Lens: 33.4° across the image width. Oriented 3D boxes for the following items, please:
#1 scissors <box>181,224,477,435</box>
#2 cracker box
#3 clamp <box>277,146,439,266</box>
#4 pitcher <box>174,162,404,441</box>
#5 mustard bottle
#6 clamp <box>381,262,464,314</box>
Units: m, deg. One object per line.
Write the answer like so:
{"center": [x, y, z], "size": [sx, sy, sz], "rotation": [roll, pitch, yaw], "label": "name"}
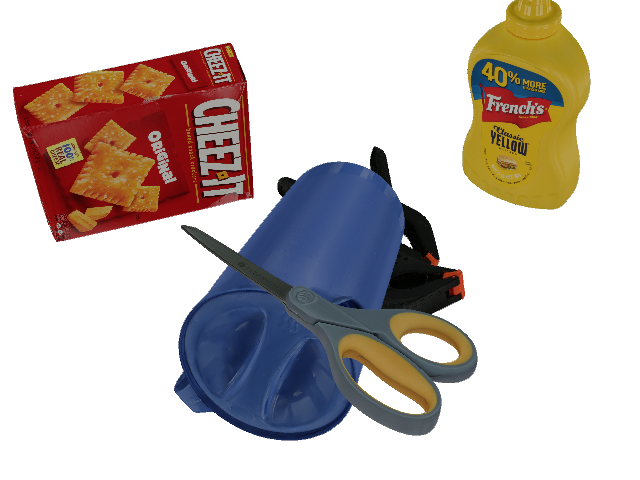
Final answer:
{"center": [0.010, 0.036, 0.621], "size": [0.096, 0.016, 0.202], "rotation": [-17, 45, -33], "label": "scissors"}
{"center": [-0.177, -0.092, 1.054], "size": [0.213, 0.072, 0.164], "rotation": [-13, -39, -11], "label": "cracker box"}
{"center": [0.058, -0.028, 1.266], "size": [0.164, 0.036, 0.210], "rotation": [-16, 51, -29], "label": "clamp"}
{"center": [-0.017, 0.039, 0.854], "size": [0.149, 0.145, 0.242], "rotation": [11, 32, 11], "label": "pitcher"}
{"center": [0.163, -0.117, 0.842], "size": [0.096, 0.192, 0.058], "rotation": [26, 51, 28], "label": "mustard bottle"}
{"center": [0.048, 0.057, 1.011], "size": [0.172, 0.039, 0.120], "rotation": [-6, 34, 17], "label": "clamp"}
